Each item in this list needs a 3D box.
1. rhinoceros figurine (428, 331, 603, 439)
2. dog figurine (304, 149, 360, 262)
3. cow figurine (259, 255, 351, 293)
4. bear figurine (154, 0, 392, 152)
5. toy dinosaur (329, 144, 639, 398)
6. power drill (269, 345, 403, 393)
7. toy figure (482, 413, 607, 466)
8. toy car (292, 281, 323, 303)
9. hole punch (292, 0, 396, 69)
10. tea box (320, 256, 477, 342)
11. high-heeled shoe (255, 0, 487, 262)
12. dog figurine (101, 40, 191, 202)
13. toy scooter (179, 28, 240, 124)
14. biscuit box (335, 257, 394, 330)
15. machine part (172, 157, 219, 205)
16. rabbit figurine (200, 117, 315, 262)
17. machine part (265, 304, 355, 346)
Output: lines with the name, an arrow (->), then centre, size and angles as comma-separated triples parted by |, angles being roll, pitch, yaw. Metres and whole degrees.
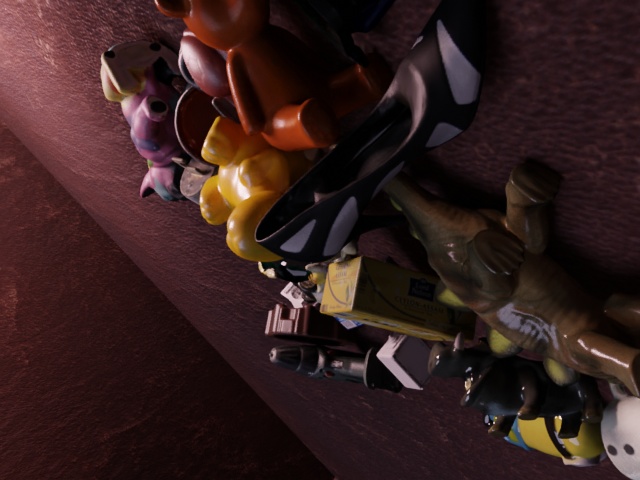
rhinoceros figurine -> 0.217, 0.156, 0.600 | 0.190, 0.112, 0.073 | 10, 143, -1
dog figurine -> 0.001, -0.005, 0.718 | 0.190, 0.121, 0.172 | 72, 173, -57
cow figurine -> -0.026, 0.037, 0.863 | 0.168, 0.098, 0.068 | 18, 140, 46
bear figurine -> -0.046, -0.183, 0.494 | 0.132, 0.120, 0.195 | -1, 126, 55
toy dinosaur -> 0.169, 0.027, 0.515 | 0.472, 0.105, 0.198 | 49, 164, 18
power drill -> 0.046, 0.240, 1.020 | 0.232, 0.086, 0.207 | 19, 157, -35
toy figure -> 0.289, 0.236, 0.704 | 0.089, 0.082, 0.180 | 50, 160, -19
toy car -> -0.056, 0.048, 0.989 | 0.202, 0.056, 0.073 | 37, 163, 20
hole punch -> 0.010, -0.213, 0.405 | 0.142, 0.092, 0.116 | 43, -172, -4
tea box -> 0.098, 0.076, 0.663 | 0.169, 0.068, 0.098 | 16, 166, -21
high-heeled shoe -> 0.030, -0.085, 0.423 | 0.086, 0.145, 0.248 | -118, 32, -48
dog figurine -> -0.245, -0.160, 0.806 | 0.192, 0.108, 0.219 | 45, 144, 13
toy scooter -> -0.076, -0.173, 0.611 | 0.183, 0.075, 0.135 | 51, 155, -24
biscuit box -> 0.072, 0.090, 0.835 | 0.059, 0.063, 0.202 | 44, 158, -1
machine part -> -0.119, -0.060, 0.799 | 0.079, 0.079, 0.243 | 18, 170, 47
rabbit figurine -> -0.052, -0.033, 0.559 | 0.162, 0.173, 0.121 | 14, 119, -15
machine part -> -0.018, 0.167, 1.033 | 0.179, 0.056, 0.179 | 6, 163, 2
